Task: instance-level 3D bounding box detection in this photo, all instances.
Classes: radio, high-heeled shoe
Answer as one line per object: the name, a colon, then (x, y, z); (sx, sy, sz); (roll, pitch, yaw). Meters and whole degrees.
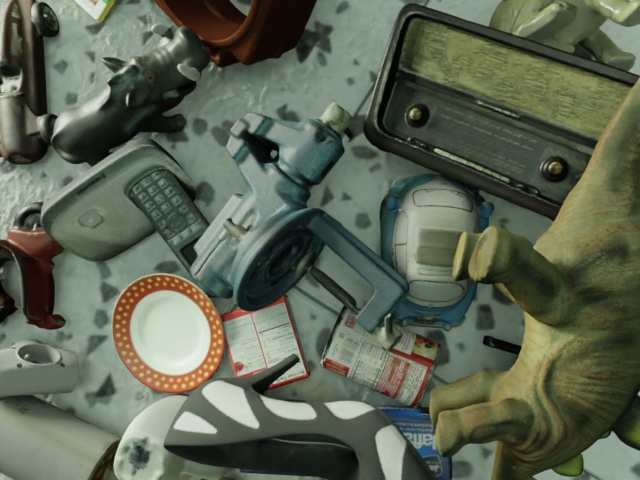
radio: (0.161, -0.111, 0.488); (0.230, 0.073, 0.131); (27, 109, 19)
high-heeled shoe: (-0.014, 0.192, 0.439); (0.145, 0.086, 0.249); (-34, 51, -27)

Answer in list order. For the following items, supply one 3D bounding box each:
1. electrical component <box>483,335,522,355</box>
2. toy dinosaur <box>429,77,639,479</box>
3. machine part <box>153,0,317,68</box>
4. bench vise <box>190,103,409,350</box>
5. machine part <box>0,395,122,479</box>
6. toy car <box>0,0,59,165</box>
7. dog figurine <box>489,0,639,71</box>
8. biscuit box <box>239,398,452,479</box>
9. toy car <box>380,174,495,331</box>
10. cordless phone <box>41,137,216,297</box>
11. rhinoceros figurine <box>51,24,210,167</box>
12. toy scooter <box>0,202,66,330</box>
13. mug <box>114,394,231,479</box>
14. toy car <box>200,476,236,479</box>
electrical component: (0.213, 0.130, 0.509); (0.119, 0.075, 0.047); (15, 85, 3)
toy dinosaur: (0.204, 0.043, 0.414); (0.199, 0.105, 0.470); (10, 106, 1)
machine part: (-0.093, -0.289, 0.521); (0.201, 0.201, 0.087); (46, 53, 7)
bench vise: (-0.004, -0.004, 0.500); (0.241, 0.128, 0.223); (41, 87, 21)
machine part: (-0.292, 0.206, 0.550); (0.243, 0.079, 0.079); (22, 86, 9)
toy car: (-0.347, -0.186, 0.615); (0.089, 0.053, 0.202); (-7, 84, 8)
dog figurine: (0.235, -0.265, 0.551); (0.172, 0.121, 0.190); (-4, 69, 2)
biscuit box: (0.025, 0.195, 0.527); (0.203, 0.059, 0.062); (0, 84, 6)
toy car: (0.108, 0.006, 0.520); (0.109, 0.103, 0.161); (7, 82, 7)
cordless phone: (-0.180, 0.000, 0.569); (0.146, 0.089, 0.184); (-35, 100, 1)
rhinoceros figurine: (-0.198, -0.150, 0.564); (0.190, 0.112, 0.073); (-32, 79, 11)
toy scooter: (-0.343, 0.050, 0.577); (0.184, 0.075, 0.135); (-24, 83, -2)
mug: (-0.142, 0.206, 0.520); (0.110, 0.107, 0.080); (25, 88, 10)
toy car: (-0.112, 0.336, 0.527); (0.074, 0.056, 0.201); (13, 85, 7)
